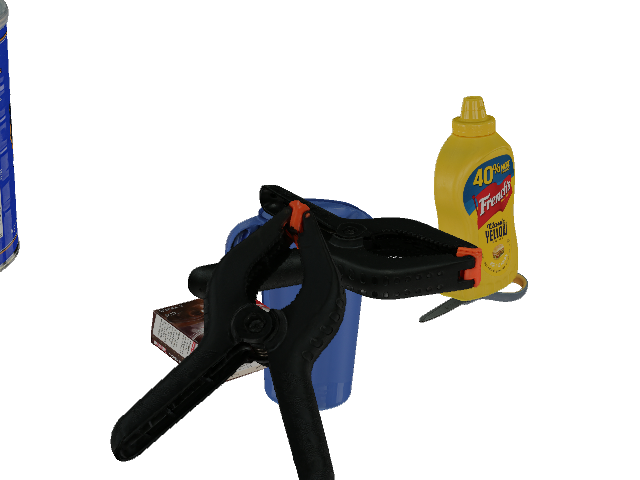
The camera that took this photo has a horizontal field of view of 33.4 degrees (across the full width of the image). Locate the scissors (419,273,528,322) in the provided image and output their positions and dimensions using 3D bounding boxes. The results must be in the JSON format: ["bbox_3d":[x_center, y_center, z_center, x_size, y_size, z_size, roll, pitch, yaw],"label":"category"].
[{"bbox_3d":[0.168,0.055,1.290,0.201,0.016,0.096,-8,39,-36],"label":"scissors"}]

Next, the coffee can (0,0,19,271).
[{"bbox_3d":[-0.216,-0.057,0.568,0.103,0.140,0.103,4,27,-2],"label":"coffee can"}]

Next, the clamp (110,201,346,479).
[{"bbox_3d":[-0.024,0.061,0.574,0.120,0.171,0.039,21,-22,13],"label":"clamp"}]

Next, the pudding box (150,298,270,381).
[{"bbox_3d":[-0.088,0.088,0.997,0.090,0.039,0.113,30,30,36],"label":"pudding box"}]

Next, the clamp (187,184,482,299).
[{"bbox_3d":[0.020,0.003,0.824,0.210,0.036,0.164,3,30,10],"label":"clamp"}]

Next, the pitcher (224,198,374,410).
[{"bbox_3d":[-0.022,0.077,1.283,0.149,0.243,0.144,10,18,25],"label":"pitcher"}]

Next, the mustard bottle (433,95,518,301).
[{"bbox_3d":[0.150,-0.044,1.033,0.096,0.192,0.058,-21,25,-38],"label":"mustard bottle"}]
